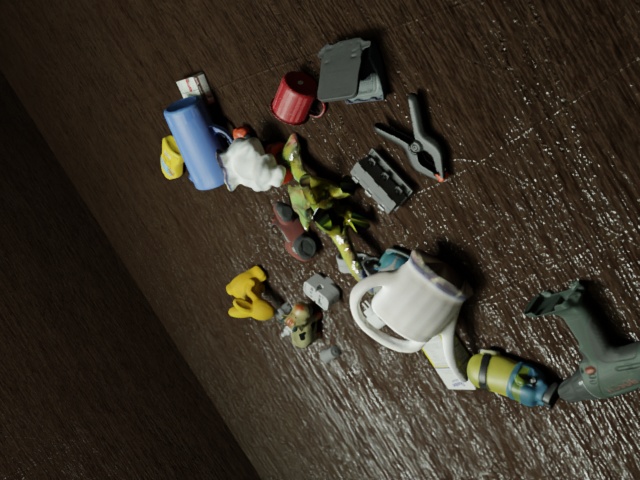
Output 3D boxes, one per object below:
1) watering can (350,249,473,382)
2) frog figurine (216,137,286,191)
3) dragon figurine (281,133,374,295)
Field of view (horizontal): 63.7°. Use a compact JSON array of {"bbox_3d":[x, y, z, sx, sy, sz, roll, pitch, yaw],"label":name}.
[{"bbox_3d":[0.232,0.157,1.078,0.345,0.221,0.106,32,19,-15],"label":"watering can"},{"bbox_3d":[-0.155,-0.184,1.258,0.159,0.135,0.124,0,18,16],"label":"frog figurine"},{"bbox_3d":[0.004,-0.063,1.249,0.123,0.407,0.243,-23,11,-18],"label":"dragon figurine"}]
